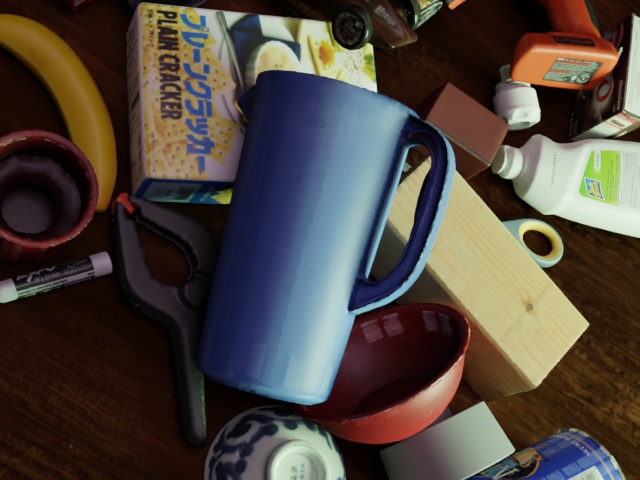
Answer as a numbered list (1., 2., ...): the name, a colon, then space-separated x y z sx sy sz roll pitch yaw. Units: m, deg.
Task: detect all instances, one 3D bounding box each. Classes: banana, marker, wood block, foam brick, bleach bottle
1. banana: -0.218 -0.117 0.889 0.069 0.037 0.198 -37 89 -8
2. marker: -0.226 0.034 0.850 0.120 0.020 0.020 -17 82 -25
3. wood block: 0.126 0.034 0.953 0.206 0.090 0.090 49 63 -3
4. foam brick: 0.128 -0.102 1.013 0.078 0.053 0.051 34 66 -11
5. bleach bottle: 0.289 -0.061 1.061 0.250 0.068 0.102 12 70 -16

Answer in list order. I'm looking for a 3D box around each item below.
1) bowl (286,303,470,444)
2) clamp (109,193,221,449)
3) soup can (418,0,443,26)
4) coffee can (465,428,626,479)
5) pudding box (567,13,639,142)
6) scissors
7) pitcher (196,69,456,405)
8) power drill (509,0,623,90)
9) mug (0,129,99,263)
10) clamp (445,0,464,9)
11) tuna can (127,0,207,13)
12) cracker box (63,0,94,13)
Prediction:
1. bowl: 0.055 0.118 0.879 0.161 0.162 0.055 -36 115 -26
2. clamp: -0.095 0.043 0.890 0.164 0.036 0.210 -33 92 -27
3. soup can: 0.060 -0.246 1.018 0.068 0.069 0.102 -35 89 -26
4. coffee can: 0.178 0.234 0.909 0.140 0.103 0.103 -19 83 -26
5. pudding box: 0.294 -0.158 1.074 0.039 0.090 0.113 15 70 -18
6. scissors: 0.160 -0.025 1.024 0.096 0.016 0.202 -39 92 -28
7. pitcher: -0.005 0.001 0.825 0.144 0.149 0.243 16 86 -24
8. power drill: 0.213 -0.243 1.064 0.184 0.057 0.187 4 60 -14
9. mug: -0.233 -0.021 0.827 0.093 0.082 0.117 42 64 -6
10. clamp: 0.089 -0.302 1.021 0.120 0.039 0.171 0 57 -54
11. tuna can: -0.129 -0.225 0.926 0.086 0.086 0.034 -23 83 -26
12. cracker box: -0.171 -0.325 0.921 0.213 0.072 0.164 -34 89 -12
